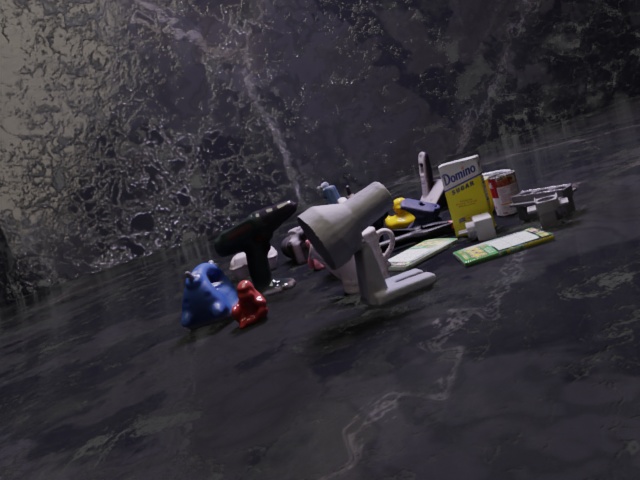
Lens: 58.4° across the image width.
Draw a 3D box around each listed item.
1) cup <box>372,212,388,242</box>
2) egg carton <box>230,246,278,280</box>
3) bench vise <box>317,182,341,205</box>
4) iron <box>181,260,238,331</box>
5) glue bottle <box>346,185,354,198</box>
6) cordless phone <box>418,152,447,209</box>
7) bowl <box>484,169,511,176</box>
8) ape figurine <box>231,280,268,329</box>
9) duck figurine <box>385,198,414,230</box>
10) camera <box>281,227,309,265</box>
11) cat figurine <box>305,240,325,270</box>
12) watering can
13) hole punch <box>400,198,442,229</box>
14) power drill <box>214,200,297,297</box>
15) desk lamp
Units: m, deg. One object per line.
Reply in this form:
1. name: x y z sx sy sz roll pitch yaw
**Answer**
1. cup: 0.149 -0.032 1.572 0.118 0.095 0.091 -23 10 -28
2. egg carton: -0.201 0.067 1.751 0.150 0.069 0.107 -19 9 -2
3. bench vise: 0.068 -0.038 1.367 0.122 0.220 0.206 -24 11 -30
4. iron: -0.256 0.113 1.354 0.118 0.141 0.258 -17 9 7
5. glue bottle: 0.107 -0.077 1.673 0.037 0.173 0.078 -11 12 37
6. cordless phone: 0.355 -0.190 1.821 0.094 0.185 0.147 -20 9 -11
7. bowl: 0.482 -0.147 1.669 0.167 0.075 0.167 -18 9 3
8. ape figurine: -0.150 0.130 1.204 0.077 0.092 0.076 -13 10 27
9. duck figurine: 0.241 -0.083 1.720 0.104 0.086 0.078 -14 10 24
10. camera: -0.051 0.005 1.724 0.143 0.101 0.136 -24 11 -30
11. cat figurine: 0.014 0.006 1.540 0.128 0.118 0.067 -24 11 -32
12. watering can: 0.064 0.009 1.181 0.173 0.194 0.100 -22 10 -20
13. hole punch: 0.284 -0.080 1.606 0.101 0.091 0.109 -15 10 21
14. power drill: -0.136 0.028 1.413 0.229 0.208 0.076 -16 10 11
15. desk lamp: 0.082 0.012 1.063 0.203 0.214 0.117 -20 10 -12
